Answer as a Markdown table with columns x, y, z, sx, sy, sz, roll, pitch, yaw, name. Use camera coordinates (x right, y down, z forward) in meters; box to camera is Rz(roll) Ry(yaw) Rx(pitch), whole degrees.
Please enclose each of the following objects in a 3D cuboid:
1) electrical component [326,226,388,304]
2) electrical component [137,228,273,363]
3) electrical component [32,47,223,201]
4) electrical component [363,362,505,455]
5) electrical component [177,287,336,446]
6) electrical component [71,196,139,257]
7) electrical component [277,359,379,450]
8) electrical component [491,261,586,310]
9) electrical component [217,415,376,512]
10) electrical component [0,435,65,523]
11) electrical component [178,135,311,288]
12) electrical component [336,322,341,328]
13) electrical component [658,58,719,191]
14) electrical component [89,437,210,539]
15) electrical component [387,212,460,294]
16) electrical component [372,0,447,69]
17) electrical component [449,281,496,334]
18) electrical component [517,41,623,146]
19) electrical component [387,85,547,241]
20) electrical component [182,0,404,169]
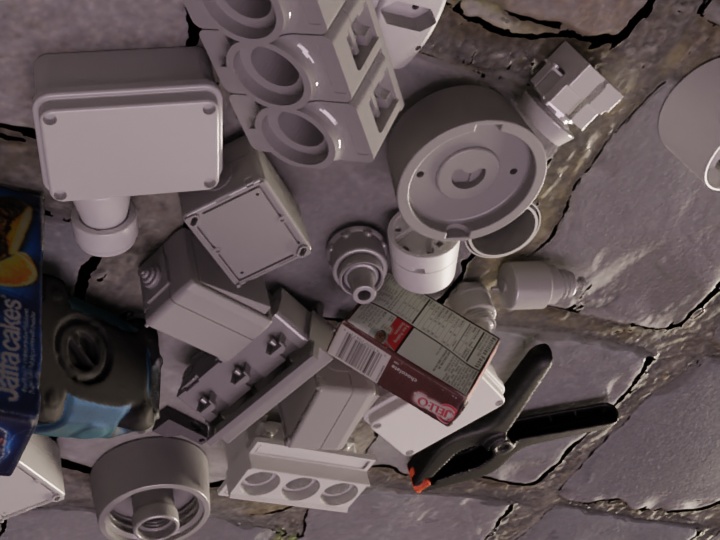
| x | y | z | sx | sy | sz | roll | pitch | yaw | name |
| --- | --- | --- | --- | --- | --- | --- | --- | --- | --- |
| 0.000 | 0.000 | 0.816 | 0.048 | 0.062 | 0.048 | -4 | 128 | -5 | electrical component |
| -0.117 | 0.014 | 0.793 | 0.061 | 0.061 | 0.096 | -41 | 132 | 22 | electrical component |
| -0.146 | -0.091 | 0.680 | 0.113 | 0.057 | 0.078 | -6 | 136 | -13 | electrical component |
| 0.062 | 0.105 | 0.949 | 0.113 | 0.057 | 0.078 | -31 | 135 | 14 | electrical component |
| -0.085 | 0.075 | 0.863 | 0.121 | 0.078 | 0.063 | -40 | 111 | 21 | electrical component |
| -0.174 | -0.042 | 0.729 | 0.045 | 0.045 | 0.055 | -7 | 136 | -12 | electrical component |
| -0.031 | 0.110 | 0.920 | 0.061 | 0.061 | 0.096 | 8 | 131 | -25 | electrical component |
| 0.151 | 0.012 | 0.897 | 0.078 | 0.040 | 0.040 | -1 | 134 | -17 | electrical component |
| -0.059 | 0.175 | 0.975 | 0.121 | 0.063 | 0.078 | 15 | 128 | -30 | electrical component |
| -0.290 | 0.161 | 0.890 | 0.062 | 0.061 | 0.096 | -21 | 145 | 3 | electrical component |
| -0.079 | -0.039 | 0.752 | 0.062 | 0.061 | 0.096 | -25 | 137 | 7 | electrical component |
| 0.010 | 0.056 | 0.893 | 0.062 | 0.043 | 0.043 | 11 | 130 | -26 | electrical component |
| 0.286 | -0.110 | 0.818 | 0.099 | 0.064 | 0.099 | -20 | 147 | -14 | electrical component |
| -0.186 | 0.207 | 0.967 | 0.108 | 0.060 | 0.108 | -10 | 136 | -10 | electrical component |
| 0.049 | -0.015 | 0.826 | 0.055 | 0.055 | 0.047 | -12 | 140 | -7 | electrical component |
| 0.009 | -0.171 | 0.661 | 0.079 | 0.043 | 0.077 | 8 | 131 | -25 | electrical component |
| 0.097 | 0.040 | 0.891 | 0.035 | 0.061 | 0.035 | -10 | 136 | -9 | electrical component |
| 0.145 | -0.121 | 0.757 | 0.066 | 0.048 | 0.055 | 30 | 112 | -39 | electrical component |
| 0.071 | -0.080 | 0.761 | 0.108 | 0.060 | 0.108 | -10 | 136 | -9 | electrical component |
| -0.041 | -0.135 | 0.638 | 0.089 | 0.061 | 0.150 | 9 | 144 | 26 | electrical component |
